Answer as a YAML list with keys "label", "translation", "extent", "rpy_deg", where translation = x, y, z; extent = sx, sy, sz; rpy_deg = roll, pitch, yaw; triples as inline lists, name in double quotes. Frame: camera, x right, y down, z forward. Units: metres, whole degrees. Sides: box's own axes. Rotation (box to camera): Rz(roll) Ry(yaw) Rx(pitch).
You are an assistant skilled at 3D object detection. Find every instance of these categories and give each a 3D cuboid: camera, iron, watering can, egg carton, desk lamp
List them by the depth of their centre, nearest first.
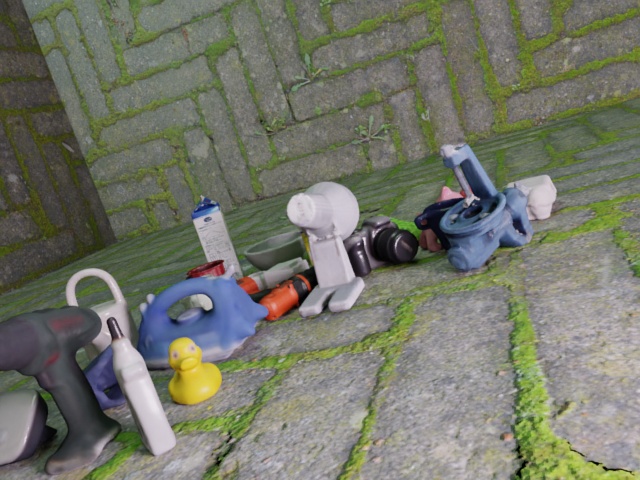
- label: "iron"
  translation: [-0.229, 0.134, 0.989]
  extent: [0.258, 0.141, 0.119]
  rpy_deg: [-15, 12, 14]
- label: "watering can"
  translation: [-0.399, 0.146, 1.054]
  extent: [0.101, 0.194, 0.172]
  rpy_deg: [-23, 12, -26]
- label: "desk lamp"
  translation: [0.010, 0.004, 1.060]
  extent: [0.117, 0.214, 0.203]
  rpy_deg: [-14, 12, 19]
- label: "camera"
  translation: [0.123, 0.007, 1.164]
  extent: [0.143, 0.101, 0.136]
  rpy_deg: [-22, 12, -23]
- label: "egg carton"
  translation: [0.441, -0.087, 1.206]
  extent: [0.107, 0.069, 0.150]
  rpy_deg: [-12, 12, 25]

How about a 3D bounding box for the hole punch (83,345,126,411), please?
- label: "hole punch"
  translation: [-0.349, 0.216, 0.903]
  extent: [0.101, 0.091, 0.108]
  rpy_deg: [-17, 11, 4]

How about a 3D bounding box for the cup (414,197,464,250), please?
- label: "cup"
  translation: [0.247, -0.023, 1.130]
  extent: [0.118, 0.095, 0.091]
  rpy_deg: [-21, 12, -15]

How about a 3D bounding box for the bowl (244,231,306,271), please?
- label: "bowl"
  translation: [-0.102, 0.038, 1.432]
  extent: [0.167, 0.075, 0.167]
  rpy_deg: [-17, 11, 4]

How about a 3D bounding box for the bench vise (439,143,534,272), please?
- label: "bench vise"
  translation: [0.280, -0.076, 1.014]
  extent: [0.121, 0.220, 0.208]
  rpy_deg: [-8, 15, 41]

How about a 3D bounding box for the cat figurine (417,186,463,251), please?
- label: "cat figurine"
  translation: [0.257, -0.052, 1.195]
  extent: [0.128, 0.118, 0.067]
  rpy_deg: [-21, 12, -18]

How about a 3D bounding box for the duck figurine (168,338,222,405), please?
- label: "duck figurine"
  translation: [-0.193, 0.183, 0.837]
  extent: [0.078, 0.086, 0.104]
  rpy_deg: [-22, 12, -19]

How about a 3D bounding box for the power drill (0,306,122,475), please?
- label: "power drill"
  translation: [-0.344, 0.185, 0.740]
  extent: [0.075, 0.208, 0.230]
  rpy_deg: [-16, 11, 11]

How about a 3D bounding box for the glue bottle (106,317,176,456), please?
- label: "glue bottle"
  translation: [-0.225, 0.174, 0.702]
  extent: [0.037, 0.173, 0.078]
  rpy_deg: [-23, 13, -26]

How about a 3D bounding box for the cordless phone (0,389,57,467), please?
- label: "cordless phone"
  translation: [-0.471, 0.225, 0.806]
  extent: [0.147, 0.185, 0.094]
  rpy_deg: [-14, 12, 16]

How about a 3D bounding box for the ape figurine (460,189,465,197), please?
- label: "ape figurine"
  translation: [0.327, -0.072, 1.254]
  extent: [0.077, 0.092, 0.076]
  rpy_deg: [-9, 14, 37]
